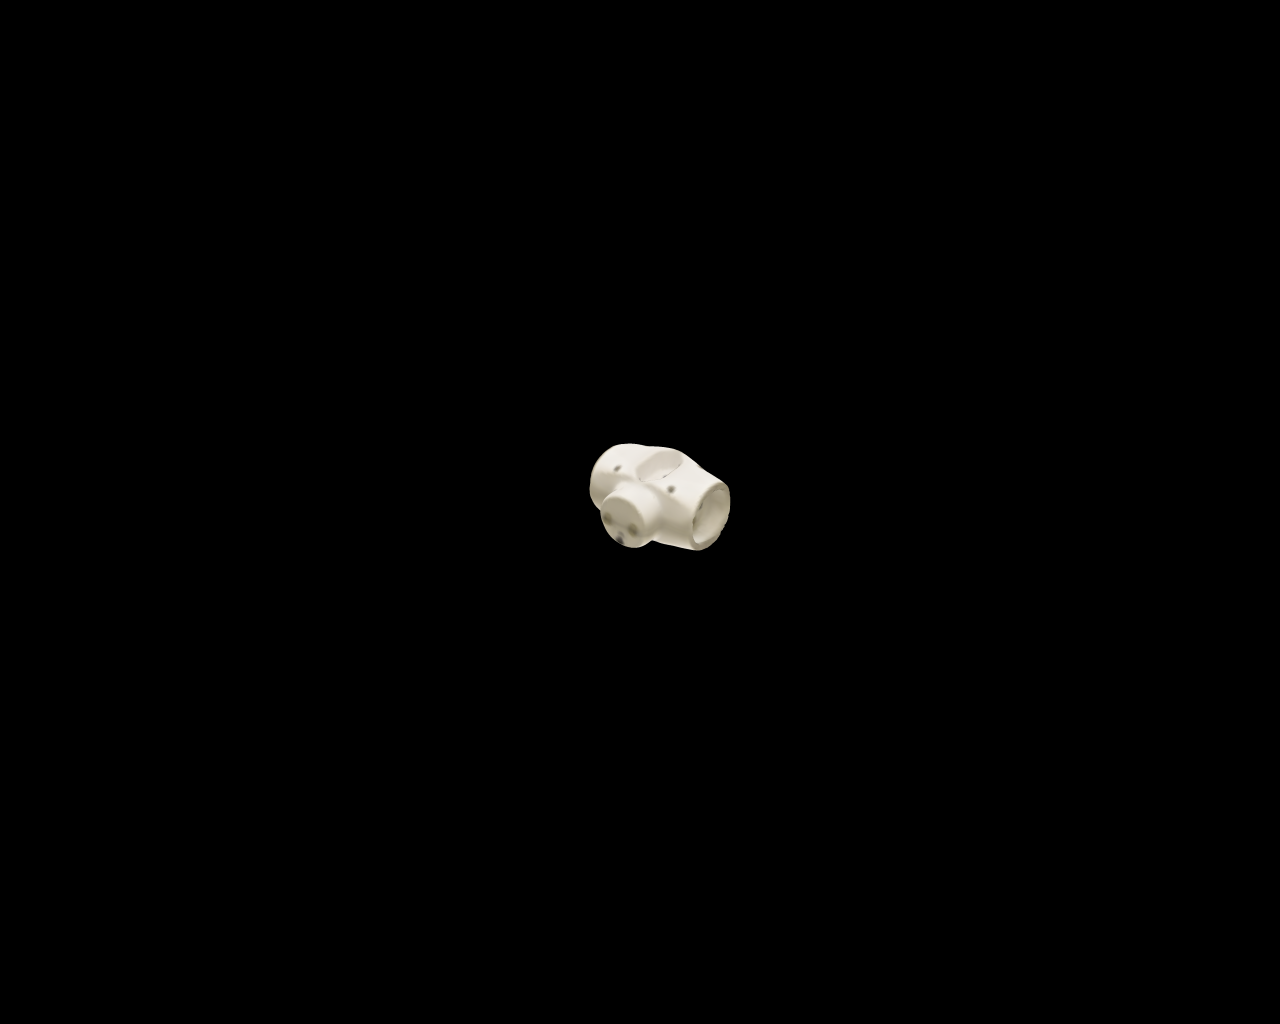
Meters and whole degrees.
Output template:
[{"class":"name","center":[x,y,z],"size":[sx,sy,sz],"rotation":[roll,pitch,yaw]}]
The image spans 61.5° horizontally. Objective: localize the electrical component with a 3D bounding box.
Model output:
[{"class":"electrical component","center":[0.001,-0.003,0.650],"size":[0.077,0.043,0.079],"rotation":[24,41,31]}]
